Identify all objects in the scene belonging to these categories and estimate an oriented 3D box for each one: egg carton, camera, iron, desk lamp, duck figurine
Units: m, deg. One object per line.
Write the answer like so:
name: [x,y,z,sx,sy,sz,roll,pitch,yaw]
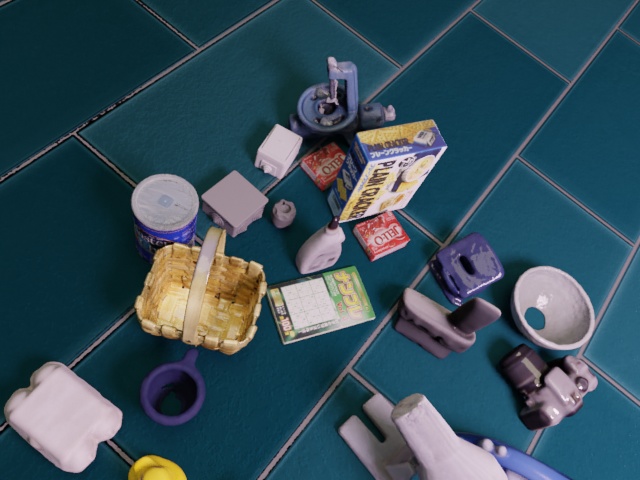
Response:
egg carton: [-0.366,0.252,0.817,0.150,0.069,0.107,36,60,5]
camera: [0.400,0.242,1.015,0.143,0.100,0.136,-32,75,-27]
iron: [0.307,0.367,0.900,0.258,0.141,0.119,31,59,2]
desk lamp: [0.146,0.315,0.842,0.118,0.213,0.203,-37,77,-28]
duck figurine: [-0.224,0.345,0.797,0.078,0.086,0.104,-36,77,-28]

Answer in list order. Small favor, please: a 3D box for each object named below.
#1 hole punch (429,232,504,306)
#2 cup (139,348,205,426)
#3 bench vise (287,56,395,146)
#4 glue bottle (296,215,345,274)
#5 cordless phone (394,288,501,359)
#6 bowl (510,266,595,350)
hole punch: [0.278,0.055,1.086,0.101,0.091,0.108,-21,70,-24]
cup: [-0.215,0.225,0.858,0.091,0.095,0.118,23,59,-3]
bench vise: [0.051,-0.279,1.124,0.208,0.219,0.121,-16,68,-22]
glue bottle: [0.009,0.004,0.991,0.078,0.173,0.037,-14,67,-21]
cordless phone: [0.218,0.119,0.981,0.147,0.185,0.094,29,59,1]
bowl: [0.429,0.139,1.093,0.168,0.074,0.167,7,61,-12]
